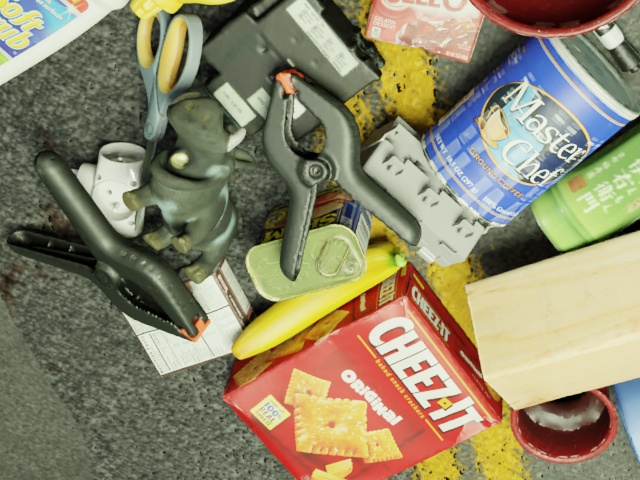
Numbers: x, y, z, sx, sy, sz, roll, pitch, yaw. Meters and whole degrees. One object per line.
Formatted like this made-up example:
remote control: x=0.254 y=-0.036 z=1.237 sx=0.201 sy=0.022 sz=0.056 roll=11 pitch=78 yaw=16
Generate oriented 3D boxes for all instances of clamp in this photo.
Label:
clamp: x=-0.193 y=0.023 z=0.967 sx=0.210 sy=0.036 sz=0.165 roll=41 pitch=144 yaw=-8
clamp: x=0.012 y=-0.055 z=0.850 sx=0.120 sy=0.039 sz=0.171 roll=-10 pitch=106 yaw=8

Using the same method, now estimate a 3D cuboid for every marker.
marker: x=0.214 y=-0.179 z=0.837 sx=0.020 sy=0.020 sz=0.121 roll=-35 pitch=107 yaw=25

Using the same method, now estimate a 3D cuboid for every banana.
banana: x=0.003 y=0.049 z=0.972 sx=0.198 sy=0.069 sz=0.037 roll=-33 pitch=84 yaw=25

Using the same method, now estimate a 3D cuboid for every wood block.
wood block: x=0.235 y=0.059 z=0.864 sx=0.206 sy=0.090 sz=0.090 roll=-19 pitch=149 yaw=19

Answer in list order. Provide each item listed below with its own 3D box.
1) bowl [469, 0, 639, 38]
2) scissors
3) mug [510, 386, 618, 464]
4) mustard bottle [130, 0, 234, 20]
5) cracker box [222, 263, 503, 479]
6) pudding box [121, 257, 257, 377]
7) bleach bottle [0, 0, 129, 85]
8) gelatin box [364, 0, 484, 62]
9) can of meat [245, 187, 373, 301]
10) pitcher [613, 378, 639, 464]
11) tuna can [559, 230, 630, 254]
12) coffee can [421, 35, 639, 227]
bowl: x=0.174 y=-0.228 z=0.781 sx=0.162 sy=0.055 sz=0.162 roll=2 pitch=98 yaw=15
scissors: x=-0.146 y=-0.113 z=0.911 sx=0.016 sy=0.096 sz=0.202 roll=-4 pitch=135 yaw=-38
mug: x=0.215 y=0.133 z=0.970 sx=0.093 sy=0.081 sz=0.117 roll=-30 pitch=109 yaw=25
mustard bottle: x=-0.074 y=-0.239 z=0.818 sx=0.192 sy=0.058 sz=0.096 roll=-39 pitch=117 yaw=17
cracker box: x=0.041 y=0.145 z=1.014 sx=0.214 sy=0.072 sz=0.164 roll=-31 pitch=109 yaw=23
pudding box: x=-0.124 y=0.074 z=1.026 sx=0.114 sy=0.039 sz=0.090 roll=-18 pitch=113 yaw=21
bleach bottle: x=-0.244 y=-0.204 z=0.884 sx=0.251 sy=0.068 sz=0.102 roll=-27 pitch=111 yaw=20
gelatin box: x=0.087 y=-0.189 z=0.849 sx=0.089 sy=0.030 sz=0.073 roll=15 pitch=120 yaw=2
can of meat: x=-0.006 y=0.001 z=0.938 sx=0.102 sy=0.084 sz=0.057 roll=-16 pitch=114 yaw=18
pitcher: x=0.376 y=0.120 z=0.913 sx=0.243 sy=0.145 sz=0.149 roll=-22 pitch=149 yaw=17
tuna can: x=0.250 y=0.032 z=0.937 sx=0.086 sy=0.033 sz=0.086 roll=4 pitch=119 yaw=8
coffee can: x=0.165 y=-0.092 z=0.845 sx=0.102 sy=0.102 sz=0.140 roll=41 pitch=117 yaw=-12
